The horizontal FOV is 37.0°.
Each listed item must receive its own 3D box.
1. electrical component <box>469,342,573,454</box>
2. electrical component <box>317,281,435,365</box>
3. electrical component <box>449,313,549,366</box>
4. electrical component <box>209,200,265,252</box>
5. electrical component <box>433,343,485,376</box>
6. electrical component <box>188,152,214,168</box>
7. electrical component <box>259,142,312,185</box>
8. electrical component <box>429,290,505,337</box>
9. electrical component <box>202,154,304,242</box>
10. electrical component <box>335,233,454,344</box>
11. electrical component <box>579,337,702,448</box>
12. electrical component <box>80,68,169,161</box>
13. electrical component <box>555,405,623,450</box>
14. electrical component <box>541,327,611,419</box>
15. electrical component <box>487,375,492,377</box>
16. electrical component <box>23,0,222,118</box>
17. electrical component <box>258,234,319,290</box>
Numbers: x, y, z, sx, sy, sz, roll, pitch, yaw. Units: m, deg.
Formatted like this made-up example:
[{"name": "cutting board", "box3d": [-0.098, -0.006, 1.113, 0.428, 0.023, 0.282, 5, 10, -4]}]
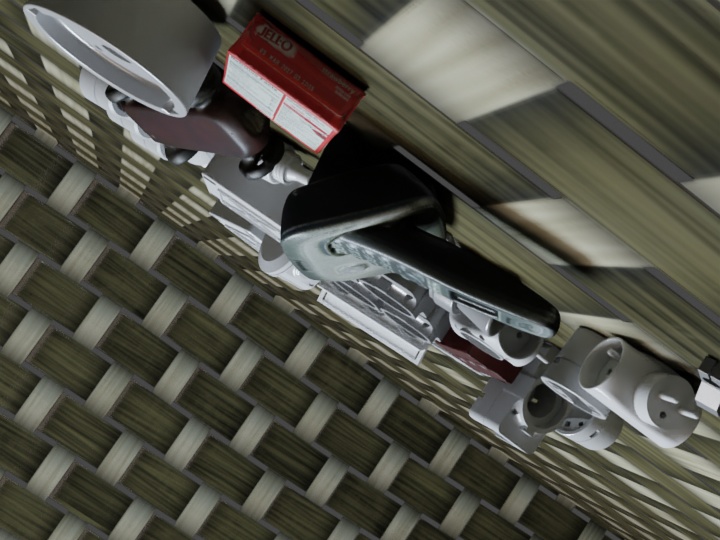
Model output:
[{"name": "electrical component", "box3d": [0.150, 0.111, 0.954, 0.050, 0.089, 0.056, 38, 172, -28]}, {"name": "electrical component", "box3d": [0.030, 0.025, 1.037, 0.121, 0.078, 0.063, 32, -165, 21]}, {"name": "electrical component", "box3d": [0.122, 0.053, 0.873, 0.079, 0.044, 0.077, 38, 173, -26]}, {"name": "electrical component", "box3d": [-0.093, -0.045, 1.175, 0.109, 0.056, 0.109, 39, 172, -33]}, {"name": "electrical component", "box3d": [0.112, 0.077, 1.114, 0.081, 0.042, 0.064, 31, 174, 33]}, {"name": "electrical component", "box3d": [-0.144, -0.117, 0.964, 0.043, 0.043, 0.081, 33, 174, 9]}, {"name": "electrical component", "box3d": [-0.062, -0.083, 0.847, 0.061, 0.035, 0.035, 28, 171, 26]}, {"name": "electrical component", "box3d": [0.085, 0.017, 0.798, 0.055, 0.045, 0.045, 32, 173, 24]}, {"name": "electrical component", "box3d": [-0.078, -0.067, 0.944, 0.109, 0.056, 0.108, 34, 173, -1]}, {"name": "electrical component", "box3d": [0.025, -0.003, 0.882, 0.105, 0.060, 0.186, 32, 173, 18]}, {"name": "electrical component", "box3d": [0.200, 0.086, 0.730, 0.077, 0.044, 0.079, 36, 173, -16]}, {"name": "electrical component", "box3d": [-0.208, -0.155, 0.967, 0.074, 0.052, 0.138, 31, 173, 25]}, {"name": "electrical component", "box3d": [0.211, 0.136, 0.999, 0.047, 0.055, 0.055, 35, 175, -36]}, {"name": "electrical component", "box3d": [0.169, 0.075, 0.791, 0.055, 0.047, 0.055, 34, 173, 4]}, {"name": "electrical component", "box3d": [0.124, 0.075, 1.034, 0.043, 0.043, 0.062, 30, 171, 35]}, {"name": "electrical component", "box3d": [-0.131, -0.144, 0.624, 0.108, 0.060, 0.108, 30, 172, 5]}, {"name": "electrical component", "box3d": [-0.060, -0.024, 1.074, 0.051, 0.080, 0.080, 32, 176, -32]}]
